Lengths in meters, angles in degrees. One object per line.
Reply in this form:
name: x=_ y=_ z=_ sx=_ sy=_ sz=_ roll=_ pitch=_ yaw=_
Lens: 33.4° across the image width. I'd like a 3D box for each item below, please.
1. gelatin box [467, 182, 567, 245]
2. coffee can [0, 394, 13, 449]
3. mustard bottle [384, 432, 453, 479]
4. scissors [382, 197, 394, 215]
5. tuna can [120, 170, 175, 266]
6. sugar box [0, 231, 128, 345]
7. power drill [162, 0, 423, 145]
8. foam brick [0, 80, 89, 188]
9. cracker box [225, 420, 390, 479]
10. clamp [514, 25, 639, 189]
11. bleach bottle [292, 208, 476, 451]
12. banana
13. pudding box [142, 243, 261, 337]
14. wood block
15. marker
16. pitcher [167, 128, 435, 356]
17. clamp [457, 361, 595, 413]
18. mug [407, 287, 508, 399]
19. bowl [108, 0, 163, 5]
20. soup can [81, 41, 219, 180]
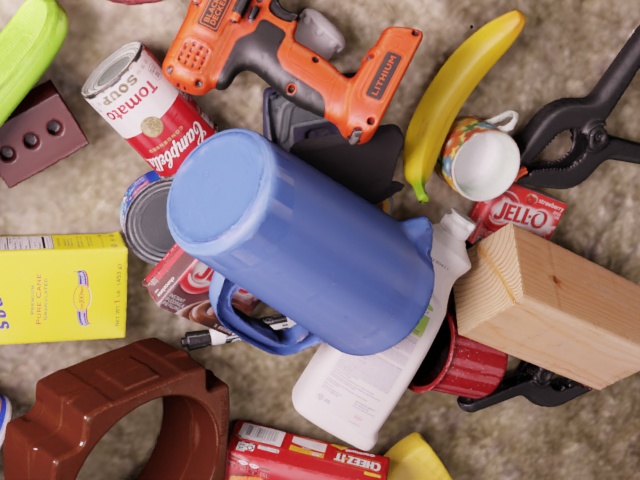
gelatin box: x=0.198 y=-0.021 z=1.092 sx=0.089 sy=0.030 sz=0.073 roll=19 pitch=104 yaw=-26
coffee can: x=-0.353 y=0.148 z=0.919 sx=0.140 sy=0.103 sz=0.103 roll=38 pitch=95 yaw=-29
mustard bottle: x=0.054 y=0.298 z=1.159 sx=0.191 sy=0.058 sz=0.096 roll=-35 pitch=119 yaw=-4
scissors: x=-0.007 y=0.001 z=1.032 sx=0.201 sy=0.016 sz=0.096 roll=-7 pitch=116 yaw=-15
tuna can: x=-0.137 y=-0.021 z=0.966 sx=0.086 sy=0.034 sz=0.086 roll=-8 pitch=114 yaw=-17
sugar box: x=-0.261 y=0.044 z=0.942 sx=0.176 sy=0.048 sz=0.093 roll=-4 pitch=113 yaw=-20
power drill: x=-0.014 y=-0.177 z=0.883 sx=0.187 sy=0.057 sz=0.184 roll=26 pitch=85 yaw=1
foam brick: x=-0.242 y=-0.089 z=0.888 sx=0.078 sy=0.051 sz=0.053 roll=-31 pitch=119 yaw=-5
cracker box: x=-0.031 y=0.308 z=1.089 sx=0.164 sy=0.072 sz=0.214 roll=13 pitch=108 yaw=5
clamp: x=0.279 y=-0.103 z=1.083 sx=0.210 sy=0.036 sz=0.164 roll=-32 pitch=119 yaw=-9
bleach bottle: x=0.077 y=0.082 z=1.051 sx=0.102 sy=0.068 sz=0.251 roll=31 pitch=105 yaw=-12
banana: x=0.125 y=-0.128 z=0.998 sx=0.037 sy=0.070 sz=0.198 roll=25 pitch=93 yaw=-45
pudding box: x=-0.093 y=0.032 z=0.970 sx=0.090 sy=0.039 sz=0.113 roll=-48 pitch=145 yaw=8
wood block: x=0.242 y=0.071 z=1.089 sx=0.205 sy=0.091 sz=0.090 roll=23 pitch=138 yaw=-30
marker: x=-0.077 y=0.089 z=1.044 sx=0.121 sy=0.020 sz=0.020 roll=-10 pitch=115 yaw=-17
pitcher: x=-0.022 y=0.010 z=0.903 sx=0.242 sy=0.145 sz=0.149 roll=33 pitch=66 yaw=-49
clamp: x=0.229 y=0.150 z=1.171 sx=0.171 sy=0.039 sz=0.120 roll=24 pitch=103 yaw=-27
mug: x=0.140 y=0.106 z=1.098 sx=0.081 sy=0.093 sz=0.117 roll=16 pitch=81 yaw=-30
bowl: x=-0.143 y=-0.264 z=0.848 sx=0.162 sy=0.055 sz=0.162 roll=-7 pitch=114 yaw=-17
soup can: x=-0.143 y=-0.110 z=0.907 sx=0.068 sy=0.068 sz=0.102 roll=-42 pitch=119 yaw=0
